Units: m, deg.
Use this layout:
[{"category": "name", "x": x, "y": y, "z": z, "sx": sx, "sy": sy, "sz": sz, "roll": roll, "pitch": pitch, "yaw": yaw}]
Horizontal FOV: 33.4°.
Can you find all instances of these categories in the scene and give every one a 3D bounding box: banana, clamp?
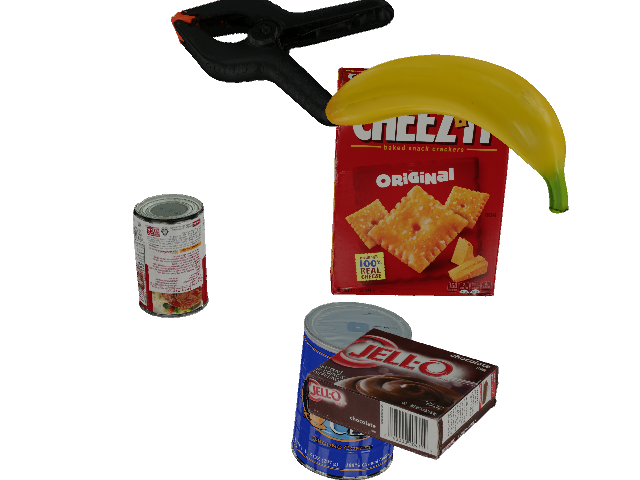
[{"category": "banana", "x": 0.078, "y": -0.081, "z": 0.658, "sx": 0.198, "sy": 0.069, "sz": 0.037, "roll": 28, "pitch": 7, "yaw": 42}, {"category": "clamp", "x": -0.030, "y": -0.158, "z": 0.826, "sx": 0.172, "sy": 0.120, "sz": 0.039, "roll": 23, "pitch": -32, "yaw": 20}]

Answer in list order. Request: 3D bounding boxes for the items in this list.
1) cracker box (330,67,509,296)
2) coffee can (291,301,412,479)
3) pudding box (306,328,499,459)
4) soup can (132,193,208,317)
[{"category": "cracker box", "x": 0.094, "y": -0.053, "z": 1.031, "sx": 0.164, "sy": 0.214, "sz": 0.072, "roll": 2, "pitch": 21, "yaw": -1}, {"category": "coffee can", "x": 0.029, "y": 0.144, "z": 1.032, "sx": 0.103, "sy": 0.140, "sz": 0.103, "roll": 5, "pitch": 23, "yaw": -2}, {"category": "pudding box", "x": 0.060, "y": 0.109, "z": 0.779, "sx": 0.114, "sy": 0.039, "sz": 0.089, "roll": 17, "pitch": 29, "yaw": 32}, {"category": "soup can", "x": -0.144, "y": 0.014, "z": 1.028, "sx": 0.068, "sy": 0.102, "sz": 0.068, "roll": 0, "pitch": 24, "yaw": 0}]
